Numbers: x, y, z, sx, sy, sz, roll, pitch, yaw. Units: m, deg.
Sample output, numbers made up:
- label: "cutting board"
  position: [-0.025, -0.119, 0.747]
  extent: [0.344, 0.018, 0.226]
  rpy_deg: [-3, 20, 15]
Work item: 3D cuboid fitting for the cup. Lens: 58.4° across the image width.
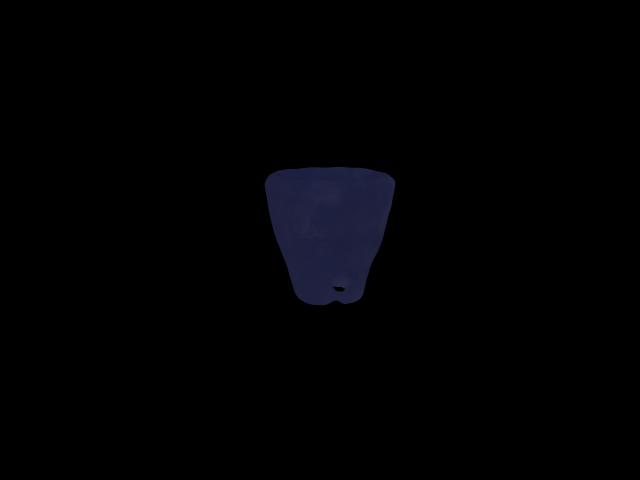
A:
- label: "cup"
  position: [0.004, 0.001, 0.400]
  extent: [0.091, 0.095, 0.118]
  rpy_deg: [4, 14, 15]
